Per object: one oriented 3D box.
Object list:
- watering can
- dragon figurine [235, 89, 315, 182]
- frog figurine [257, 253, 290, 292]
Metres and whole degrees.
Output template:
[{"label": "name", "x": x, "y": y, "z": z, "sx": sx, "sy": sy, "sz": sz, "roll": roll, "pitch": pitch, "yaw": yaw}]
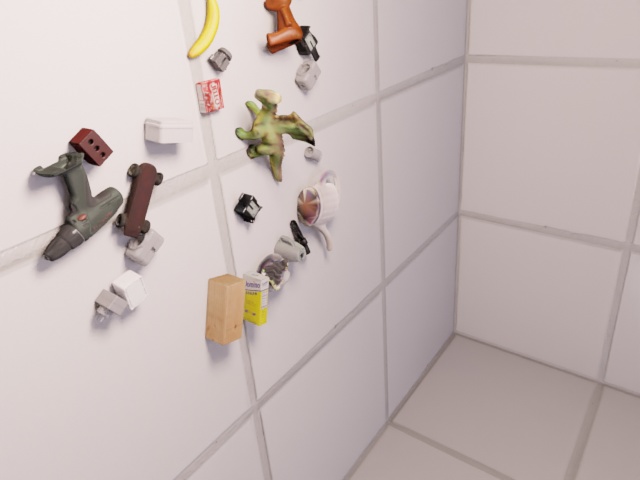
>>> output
[{"label": "watering can", "x": 0.006, "y": -0.103, "z": 2.039, "sx": 0.226, "sy": 0.104, "sz": 0.343, "roll": -15, "pitch": 114, "yaw": -51}, {"label": "dragon figurine", "x": -0.125, "y": -0.327, "z": 1.655, "sx": 0.124, "sy": 0.243, "sz": 0.402, "roll": -61, "pitch": 142, "yaw": -27}, {"label": "frog figurine", "x": -0.170, "y": 0.120, "z": 1.892, "sx": 0.158, "sy": 0.123, "sz": 0.138, "roll": 134, "pitch": -45, "yaw": -82}]
